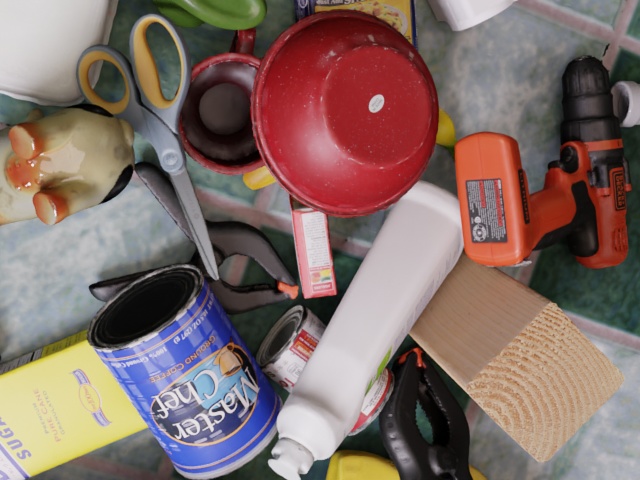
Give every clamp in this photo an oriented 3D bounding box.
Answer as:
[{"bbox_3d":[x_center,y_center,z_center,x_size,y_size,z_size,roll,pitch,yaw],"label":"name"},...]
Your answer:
[{"bbox_3d":[0.104,0.197,0.910,0.164,0.036,0.210,16,55,-35],"label":"clamp"},{"bbox_3d":[-0.097,0.005,0.887,0.171,0.039,0.120,10,105,-14],"label":"clamp"}]

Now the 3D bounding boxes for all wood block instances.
[{"bbox_3d":[0.143,0.084,0.860,0.091,0.206,0.090,-46,105,0],"label":"wood block"}]

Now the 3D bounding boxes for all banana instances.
[{"bbox_3d":[0.031,-0.087,0.895,0.197,0.037,0.069,-7,101,-9],"label":"banana"}]

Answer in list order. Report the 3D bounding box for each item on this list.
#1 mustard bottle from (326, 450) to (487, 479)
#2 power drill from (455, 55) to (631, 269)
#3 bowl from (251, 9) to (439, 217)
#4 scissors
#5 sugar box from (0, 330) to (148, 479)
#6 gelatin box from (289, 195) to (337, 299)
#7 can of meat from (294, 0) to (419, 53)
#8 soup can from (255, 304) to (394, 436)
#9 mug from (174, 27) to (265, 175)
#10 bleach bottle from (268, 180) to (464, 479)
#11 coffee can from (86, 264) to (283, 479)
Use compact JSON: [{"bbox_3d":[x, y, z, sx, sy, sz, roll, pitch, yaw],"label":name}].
[{"bbox_3d":[0.100,0.244,0.958,0.191,0.058,0.096,7,86,-13],"label":"mustard bottle"},{"bbox_3d":[0.190,-0.058,0.878,0.187,0.057,0.184,-11,95,-43],"label":"power drill"},{"bbox_3d":[0.032,-0.098,0.807,0.161,0.055,0.162,0,91,-24],"label":"bowl"},{"bbox_3d":[-0.130,-0.067,0.799,0.096,0.016,0.202,-3,98,10],"label":"scissors"},{"bbox_3d":[-0.235,0.142,0.883,0.176,0.048,0.093,-24,104,-7],"label":"sugar box"},{"bbox_3d":[-0.006,0.001,0.877,0.030,0.089,0.073,-8,102,-2],"label":"gelatin box"},{"bbox_3d":[0.030,-0.173,0.869,0.102,0.057,0.084,-7,103,-10],"label":"can of meat"},{"bbox_3d":[0.004,0.110,0.910,0.102,0.068,0.068,38,91,-14],"label":"soup can"},{"bbox_3d":[-0.071,-0.115,0.847,0.093,0.081,0.117,8,99,-12],"label":"mug"},{"bbox_3d":[0.035,0.074,0.837,0.068,0.102,0.250,26,60,13],"label":"bleach bottle"},{"bbox_3d":[-0.105,0.105,0.848,0.103,0.103,0.140,-31,116,-4],"label":"coffee can"}]
